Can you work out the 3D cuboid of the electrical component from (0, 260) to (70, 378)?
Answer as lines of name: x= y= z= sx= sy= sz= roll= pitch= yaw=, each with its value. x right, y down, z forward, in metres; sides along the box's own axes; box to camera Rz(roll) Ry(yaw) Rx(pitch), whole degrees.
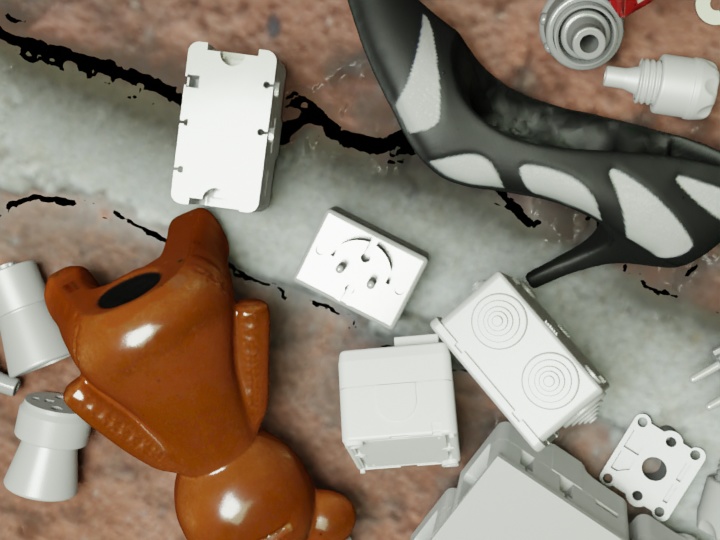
electrical component: x=-0.203 y=0.027 z=0.651 sx=0.044 sy=0.044 sz=0.065 roll=-23 pitch=89 yaw=6

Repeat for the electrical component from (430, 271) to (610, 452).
electrical component: x=0.093 y=0.048 z=0.598 sx=0.048 sy=0.100 sz=0.099 roll=-42 pitch=77 yaw=9

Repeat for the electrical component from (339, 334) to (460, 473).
electrical component: x=0.024 y=0.079 z=0.621 sx=0.062 sy=0.096 sz=0.061 roll=-5 pitch=68 yaw=5

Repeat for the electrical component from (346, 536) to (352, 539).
electrical component: x=-0.019 y=0.174 z=0.657 sx=0.035 sy=0.035 sz=0.061 roll=4 pitch=93 yaw=4

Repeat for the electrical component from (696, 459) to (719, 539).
electrical component: x=0.225 y=0.128 z=0.630 sx=0.043 sy=0.043 sz=0.062 roll=14 pitch=95 yaw=2

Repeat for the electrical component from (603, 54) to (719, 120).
electrical component: x=0.170 y=-0.106 z=0.613 sx=0.061 sy=0.035 sz=0.035 roll=10 pitch=97 yaw=5

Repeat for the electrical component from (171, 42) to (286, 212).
electrical component: x=-0.074 y=-0.080 z=0.621 sx=0.050 sy=0.055 sz=0.089 roll=8 pitch=94 yaw=2

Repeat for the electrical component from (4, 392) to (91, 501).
electrical component: x=-0.190 y=0.107 z=0.656 sx=0.045 sy=0.045 sz=0.055 roll=14 pitch=97 yaw=3

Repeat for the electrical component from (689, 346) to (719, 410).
electrical component: x=0.229 y=0.053 z=0.619 sx=0.077 sy=0.047 sz=0.065 roll=-31 pitch=93 yaw=7

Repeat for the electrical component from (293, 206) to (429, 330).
electrical component: x=0.000 y=0.000 z=0.615 sx=0.066 sy=0.076 sz=0.047 roll=27 pitch=97 yaw=1

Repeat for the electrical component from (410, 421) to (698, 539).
electrical component: x=0.129 y=0.184 z=0.622 sx=0.186 sy=0.060 sz=0.105 roll=34 pitch=110 yaw=0

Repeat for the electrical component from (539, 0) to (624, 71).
electrical component: x=0.125 y=-0.132 z=0.597 sx=0.048 sy=0.062 sz=0.048 roll=2 pitch=114 yaw=6

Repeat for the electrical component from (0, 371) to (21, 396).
electrical component: x=-0.240 y=0.062 z=0.660 sx=0.061 sy=0.035 sz=0.035 roll=19 pitch=97 yaw=0
